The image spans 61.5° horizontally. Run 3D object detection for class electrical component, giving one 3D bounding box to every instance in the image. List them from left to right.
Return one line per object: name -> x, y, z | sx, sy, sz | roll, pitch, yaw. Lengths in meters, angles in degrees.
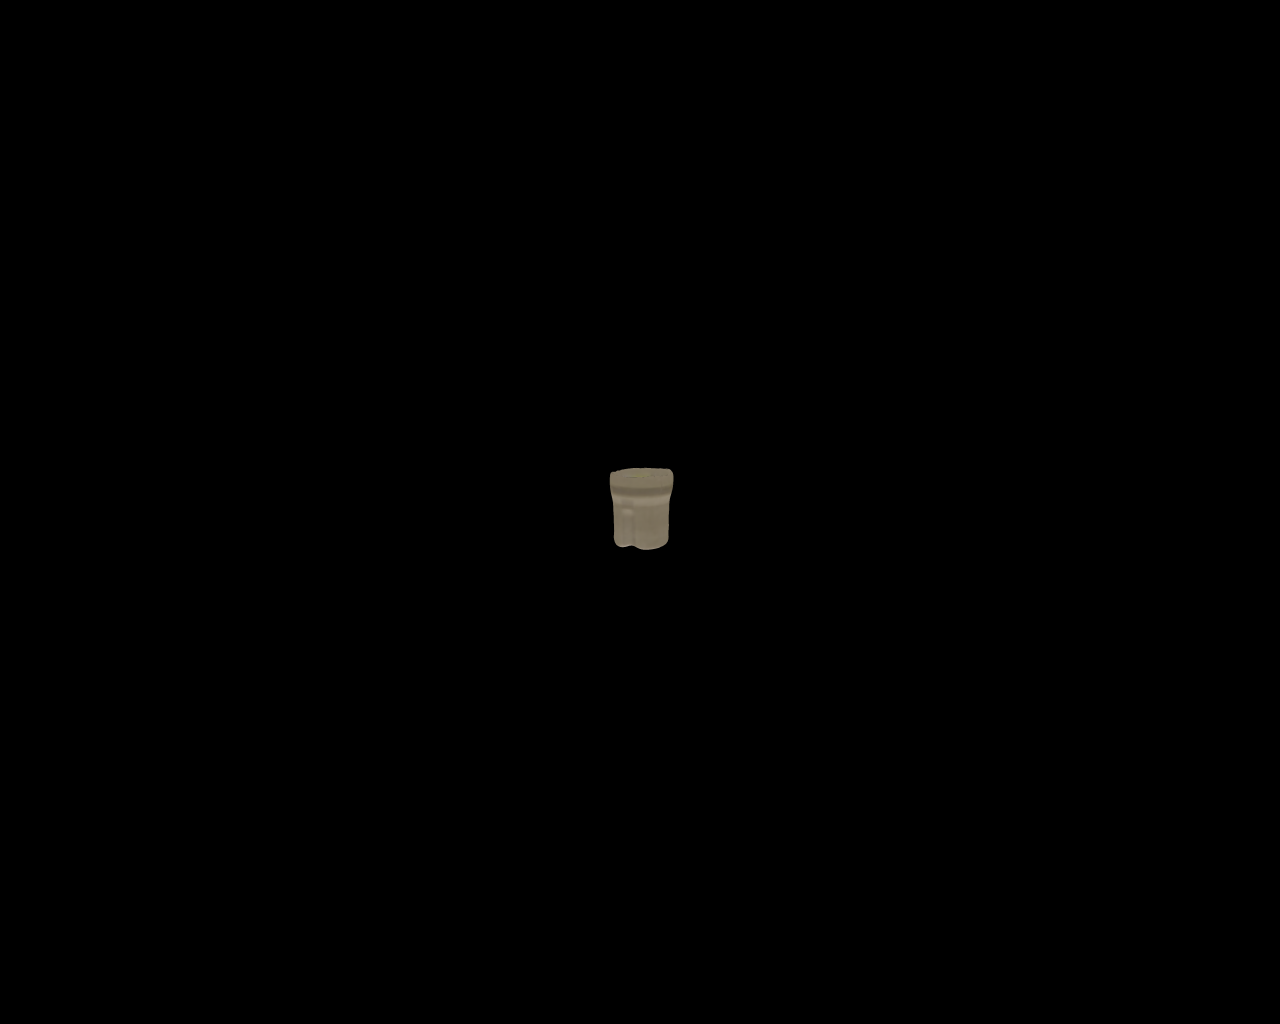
electrical component -> 0.001, -0.003, 0.650 | 0.040, 0.046, 0.040 | 0, 10, 0
